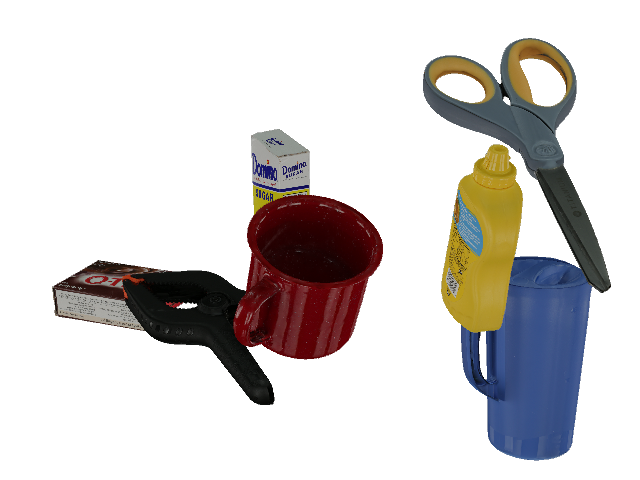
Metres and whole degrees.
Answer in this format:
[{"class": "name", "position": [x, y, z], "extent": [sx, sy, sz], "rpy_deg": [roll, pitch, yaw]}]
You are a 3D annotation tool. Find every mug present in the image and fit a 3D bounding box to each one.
[{"class": "mug", "position": [-0.017, 0.034, 0.737], "extent": [0.093, 0.082, 0.117], "rpy_deg": [32, 45, 21]}]

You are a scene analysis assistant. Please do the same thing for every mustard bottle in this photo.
[{"class": "mustard bottle", "position": [0.162, -0.009, 1.062], "extent": [0.058, 0.192, 0.096], "rpy_deg": [-4, 36, -11]}]

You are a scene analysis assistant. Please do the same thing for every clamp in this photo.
[{"class": "clamp", "position": [-0.084, 0.064, 0.965], "extent": [0.210, 0.036, 0.164], "rpy_deg": [19, 37, 29]}]

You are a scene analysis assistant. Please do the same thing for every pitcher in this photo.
[{"class": "pitcher", "position": [0.260, 0.149, 1.346], "extent": [0.149, 0.243, 0.144], "rpy_deg": [5, 16, 18]}]

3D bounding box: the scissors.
[{"class": "scissors", "position": [0.099, -0.049, 0.565], "extent": [0.096, 0.016, 0.201], "rpy_deg": [4, 43, 7]}]

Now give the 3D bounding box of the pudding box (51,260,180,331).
[{"class": "pudding box", "position": [-0.212, 0.057, 1.133], "extent": [0.114, 0.039, 0.090], "rpy_deg": [5, 18, 20]}]

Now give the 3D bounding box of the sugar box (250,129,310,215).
[{"class": "sugar box", "position": [-0.047, -0.034, 1.259], "extent": [0.048, 0.176, 0.093], "rpy_deg": [-13, 26, -21]}]
